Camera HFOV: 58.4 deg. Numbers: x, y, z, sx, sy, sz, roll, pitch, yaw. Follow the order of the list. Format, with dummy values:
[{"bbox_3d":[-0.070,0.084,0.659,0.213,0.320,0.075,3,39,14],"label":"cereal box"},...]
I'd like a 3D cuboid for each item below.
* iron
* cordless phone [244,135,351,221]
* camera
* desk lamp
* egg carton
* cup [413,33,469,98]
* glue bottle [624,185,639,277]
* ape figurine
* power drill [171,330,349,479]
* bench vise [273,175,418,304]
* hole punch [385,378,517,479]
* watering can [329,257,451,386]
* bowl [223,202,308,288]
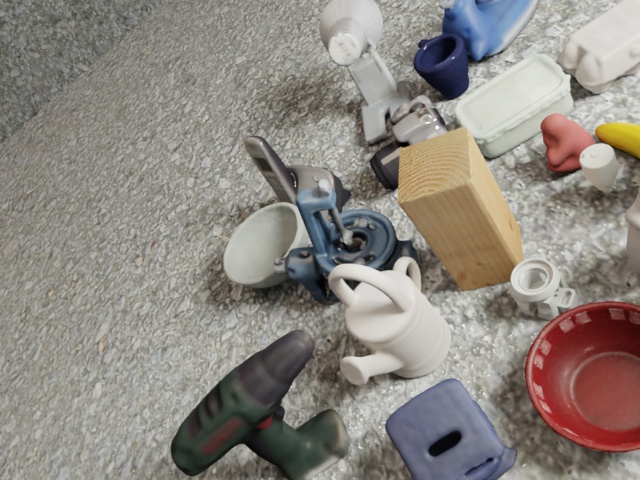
[{"bbox_3d":[0.307,-0.447,1.028,0.258,0.142,0.118,-52,41,-10],"label":"iron"},{"bbox_3d":[-0.046,-0.106,0.989,0.147,0.186,0.094,9,62,43],"label":"cordless phone"},{"bbox_3d":[0.144,-0.159,0.946,0.136,0.101,0.143,-31,42,14],"label":"camera"},{"bbox_3d":[0.081,-0.324,1.050,0.117,0.214,0.203,-23,45,22],"label":"desk lamp"},{"bbox_3d":[0.438,-0.286,0.842,0.150,0.070,0.107,-33,42,12],"label":"egg carton"},{"bbox_3d":[0.218,-0.304,1.015,0.091,0.095,0.117,-38,41,7],"label":"cup"},{"bbox_3d":[0.356,-0.023,0.605,0.078,0.174,0.037,-38,41,6],"label":"glue bottle"},{"bbox_3d":[0.331,-0.139,0.786,0.075,0.092,0.078,15,67,45],"label":"ape figurine"},{"bbox_3d":[-0.056,0.220,0.703,0.229,0.209,0.075,-37,41,7],"label":"power drill"},{"bbox_3d":[0.009,0.011,0.818,0.207,0.220,0.121,-30,42,15],"label":"bench vise"},{"bbox_3d":[0.143,0.223,0.632,0.108,0.091,0.101,-36,41,8],"label":"hole punch"},{"bbox_3d":[0.080,0.095,0.710,0.100,0.195,0.173,-17,47,27],"label":"watering can"},{"bbox_3d":[-0.081,0.022,0.994,0.167,0.075,0.167,-21,45,24],"label":"bowl"}]
